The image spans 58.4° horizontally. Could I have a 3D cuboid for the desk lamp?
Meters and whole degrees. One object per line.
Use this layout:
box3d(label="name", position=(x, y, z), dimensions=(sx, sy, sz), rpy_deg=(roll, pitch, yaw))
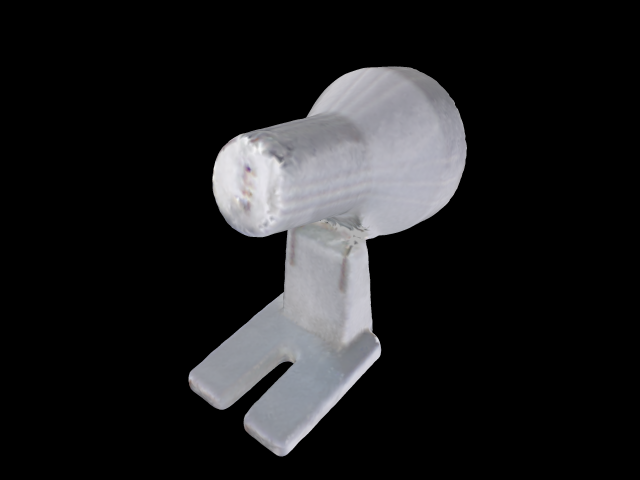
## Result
box3d(label="desk lamp", position=(0.004, 0.001, 0.400), dimensions=(0.117, 0.214, 0.204), rpy_deg=(25, 45, 28))
